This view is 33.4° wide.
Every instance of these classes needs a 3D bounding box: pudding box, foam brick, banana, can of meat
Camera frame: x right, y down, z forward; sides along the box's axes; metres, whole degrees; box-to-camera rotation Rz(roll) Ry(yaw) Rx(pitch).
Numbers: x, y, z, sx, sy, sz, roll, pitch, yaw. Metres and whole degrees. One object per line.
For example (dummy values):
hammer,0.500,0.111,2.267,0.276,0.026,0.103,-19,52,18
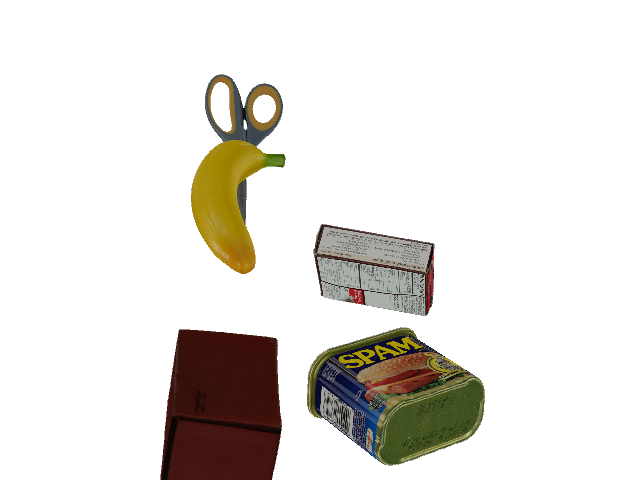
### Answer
pudding box,0.053,0.029,1.032,0.113,0.039,0.090,8,-30,10
foam brick,-0.049,0.086,0.523,0.053,0.051,0.078,8,26,-7
banana,-0.073,-0.039,0.884,0.069,0.037,0.197,10,32,1
can of meat,0.055,0.112,0.768,0.101,0.057,0.084,-12,27,-33

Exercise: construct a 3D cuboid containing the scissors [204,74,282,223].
scissors,-0.073,-0.089,1.179,0.096,0.202,0.016,-14,-4,-16
